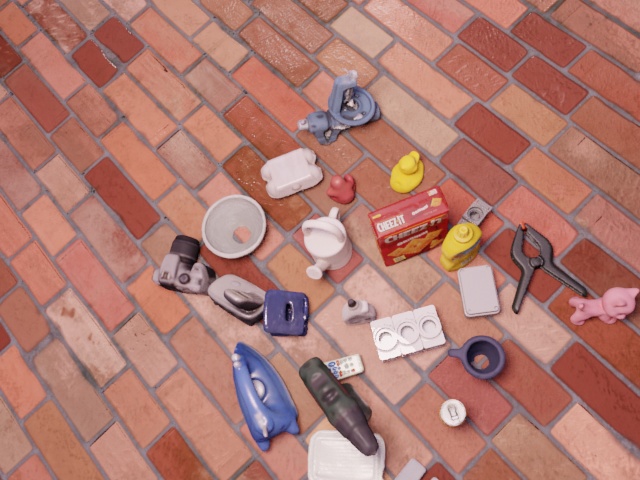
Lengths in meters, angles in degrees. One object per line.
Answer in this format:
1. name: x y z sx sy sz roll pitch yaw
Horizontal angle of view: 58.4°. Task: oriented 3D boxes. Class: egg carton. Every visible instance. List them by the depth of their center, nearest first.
1. egg carton: -0.072 -0.169 1.467 0.150 0.069 0.107 -22 69 3

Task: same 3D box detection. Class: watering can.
1. watering can: 0.014 0.005 1.327 0.101 0.194 0.173 -8 71 8

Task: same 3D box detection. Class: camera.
1. camera: -0.334 0.059 1.423 0.143 0.101 0.137 8 74 13

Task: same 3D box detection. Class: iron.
1. iron: -0.150 0.332 1.277 0.118 0.141 0.258 -30 69 0

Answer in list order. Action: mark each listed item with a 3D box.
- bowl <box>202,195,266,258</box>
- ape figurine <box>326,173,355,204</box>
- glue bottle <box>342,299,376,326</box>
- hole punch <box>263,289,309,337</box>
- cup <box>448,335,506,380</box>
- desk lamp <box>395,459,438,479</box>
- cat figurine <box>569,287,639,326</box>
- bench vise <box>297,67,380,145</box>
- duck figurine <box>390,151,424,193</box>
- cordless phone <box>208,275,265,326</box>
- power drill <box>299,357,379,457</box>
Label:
1. bowl: -0.208 -0.025 1.441 0.167 0.075 0.167 -3 71 9
2. ape figurine: 0.050 -0.133 1.421 0.078 0.092 0.076 -22 69 3
3. glue bottle: 0.081 0.155 1.276 0.078 0.173 0.037 -10 70 7
4. hole punch: -0.078 0.170 1.344 0.101 0.091 0.108 -2 72 10
5. cup: 0.335 0.257 1.238 0.117 0.095 0.092 5 73 12
6. desk lamp: 0.149 0.538 1.116 0.117 0.214 0.203 37 82 19
7. cat figurine: 0.606 0.138 1.216 0.127 0.118 0.067 -6 71 9
8. bench vise: 0.046 -0.322 1.415 0.207 0.220 0.121 -37 69 -3
9. duck figurine: 0.213 -0.172 1.407 0.077 0.086 0.105 32 80 19
10. cordless phone: -0.201 0.125 1.331 0.147 0.185 0.094 25 78 17
11. power drill: 0.050 0.350 1.198 0.075 0.209 0.229 -41 70 -4
